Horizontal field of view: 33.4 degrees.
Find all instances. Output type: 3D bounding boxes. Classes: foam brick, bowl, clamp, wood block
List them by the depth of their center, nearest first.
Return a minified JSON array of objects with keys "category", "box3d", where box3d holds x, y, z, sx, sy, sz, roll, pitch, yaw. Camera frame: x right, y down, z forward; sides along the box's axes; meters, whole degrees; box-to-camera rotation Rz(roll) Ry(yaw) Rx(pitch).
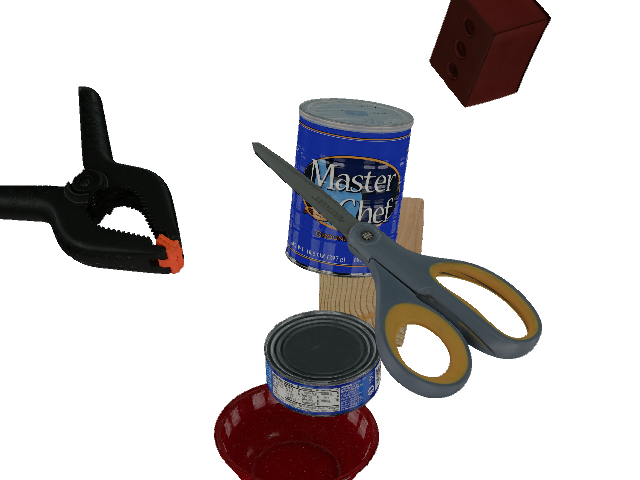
[{"category":"foam brick","box3d":[0.121,-0.145,0.774,0.051,0.053,0.078,-21,-29,-24]},{"category":"clamp","box3d":[-0.178,-0.042,0.840,0.210,0.164,0.036,26,-32,25]},{"category":"bowl","box3d":[-0.023,0.208,1.055,0.162,0.055,0.162,1,31,-1]},{"category":"wood block","box3d":[0.059,0.027,1.171,0.091,0.090,0.206,5,23,8]}]

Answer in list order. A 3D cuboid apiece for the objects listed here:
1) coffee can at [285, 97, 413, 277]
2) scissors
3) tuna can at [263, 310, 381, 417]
[{"category":"coffee can","box3d":[0.025,-0.050,0.970,0.103,0.140,0.103,5,19,-2]},{"category":"scissors","box3d":[0.021,0.016,0.579,0.202,0.016,0.096,28,52,17]},{"category":"tuna can","box3d":[0.002,0.089,0.779,0.086,0.034,0.086,-1,32,0]}]
